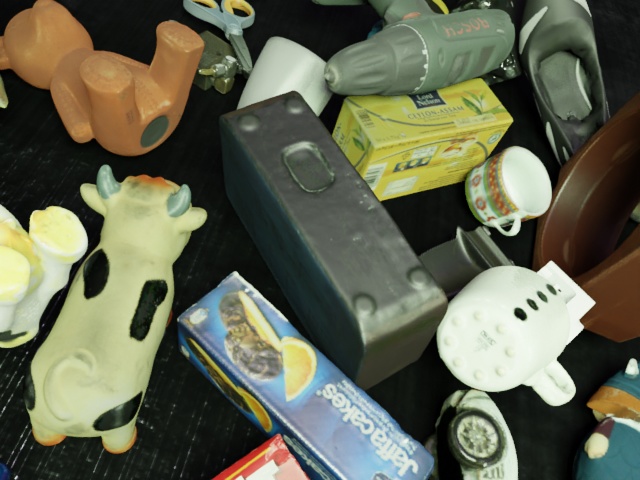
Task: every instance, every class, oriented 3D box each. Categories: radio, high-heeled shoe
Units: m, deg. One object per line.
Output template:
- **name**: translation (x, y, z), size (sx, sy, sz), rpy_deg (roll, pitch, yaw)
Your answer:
- **radio**: translation (-0.001, -0.001, 0.432), size (0.073, 0.131, 0.230), rpy_deg (-26, 66, -19)
- **high-heeled shoe**: translation (0.284, -0.187, 0.615), size (0.086, 0.248, 0.145), rpy_deg (-15, 25, 24)

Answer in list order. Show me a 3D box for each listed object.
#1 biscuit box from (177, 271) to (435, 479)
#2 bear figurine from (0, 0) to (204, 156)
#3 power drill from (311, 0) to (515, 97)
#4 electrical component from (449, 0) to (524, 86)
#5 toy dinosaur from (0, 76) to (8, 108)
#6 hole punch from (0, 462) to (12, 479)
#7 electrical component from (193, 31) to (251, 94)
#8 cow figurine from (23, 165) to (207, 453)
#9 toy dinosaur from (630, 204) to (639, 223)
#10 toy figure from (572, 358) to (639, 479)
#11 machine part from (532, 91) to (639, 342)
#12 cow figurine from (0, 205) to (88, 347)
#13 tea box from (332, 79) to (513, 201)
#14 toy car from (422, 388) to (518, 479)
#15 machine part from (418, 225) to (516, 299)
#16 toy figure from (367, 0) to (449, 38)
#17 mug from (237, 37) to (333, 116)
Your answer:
- **biscuit box**: translation (-0.016, 0.117, 0.392), size (0.203, 0.062, 0.059), rpy_deg (40, 56, 14)
- **bear figurine**: translation (-0.219, -0.172, 0.501), size (0.196, 0.132, 0.120), rpy_deg (42, 54, 8)
- **power drill**: translation (0.066, -0.223, 0.535), size (0.232, 0.085, 0.207), rpy_deg (-15, 49, -26)
- **electrical component**: translation (0.228, -0.270, 0.702), size (0.114, 0.058, 0.134), rpy_deg (54, 51, -21)
- **toy dinosaur**: translation (-0.312, -0.115, 0.358), size (0.131, 0.192, 0.404), rpy_deg (20, 81, -15)
- **hole punch**: translation (-0.227, 0.162, 0.265), size (0.115, 0.092, 0.142), rpy_deg (23, 54, -24)
- **electrical component**: translation (-0.128, -0.202, 0.595), size (0.102, 0.045, 0.078), rpy_deg (39, 56, 13)
- **cow figurine**: translation (-0.139, 0.036, 0.375), size (0.085, 0.127, 0.195), rpy_deg (16, 56, -8)
- **toy dinosaur**: translation (0.451, 0.035, 0.559), size (0.199, 0.105, 0.472), rpy_deg (-12, 50, -14)
- **toy figure**: translation (0.244, 0.160, 0.436), size (0.058, 0.064, 0.154), rpy_deg (5, 39, 34)
- **machine part**: translation (0.288, -0.024, 0.488), size (0.087, 0.201, 0.201), rpy_deg (25, 53, -1)
- **cow figurine**: translation (-0.222, -0.011, 0.297), size (0.167, 0.098, 0.068), rpy_deg (37, 40, -5)
- **tea box**: translation (0.099, -0.101, 0.555), size (0.170, 0.098, 0.068), rpy_deg (-15, 62, -26)
- **toy car**: translation (0.105, 0.201, 0.359), size (0.056, 0.073, 0.202), rpy_deg (9, 54, -5)
- **machine part**: translation (0.126, 0.031, 0.507), size (0.139, 0.039, 0.084), rpy_deg (-15, 66, -26)
- **toy figure**: translation (0.106, -0.244, 0.669), size (0.089, 0.082, 0.180), rpy_deg (32, 48, -7)
- **mug**: translation (-0.048, -0.136, 0.543), size (0.080, 0.110, 0.107), rpy_deg (32, 86, -35)
